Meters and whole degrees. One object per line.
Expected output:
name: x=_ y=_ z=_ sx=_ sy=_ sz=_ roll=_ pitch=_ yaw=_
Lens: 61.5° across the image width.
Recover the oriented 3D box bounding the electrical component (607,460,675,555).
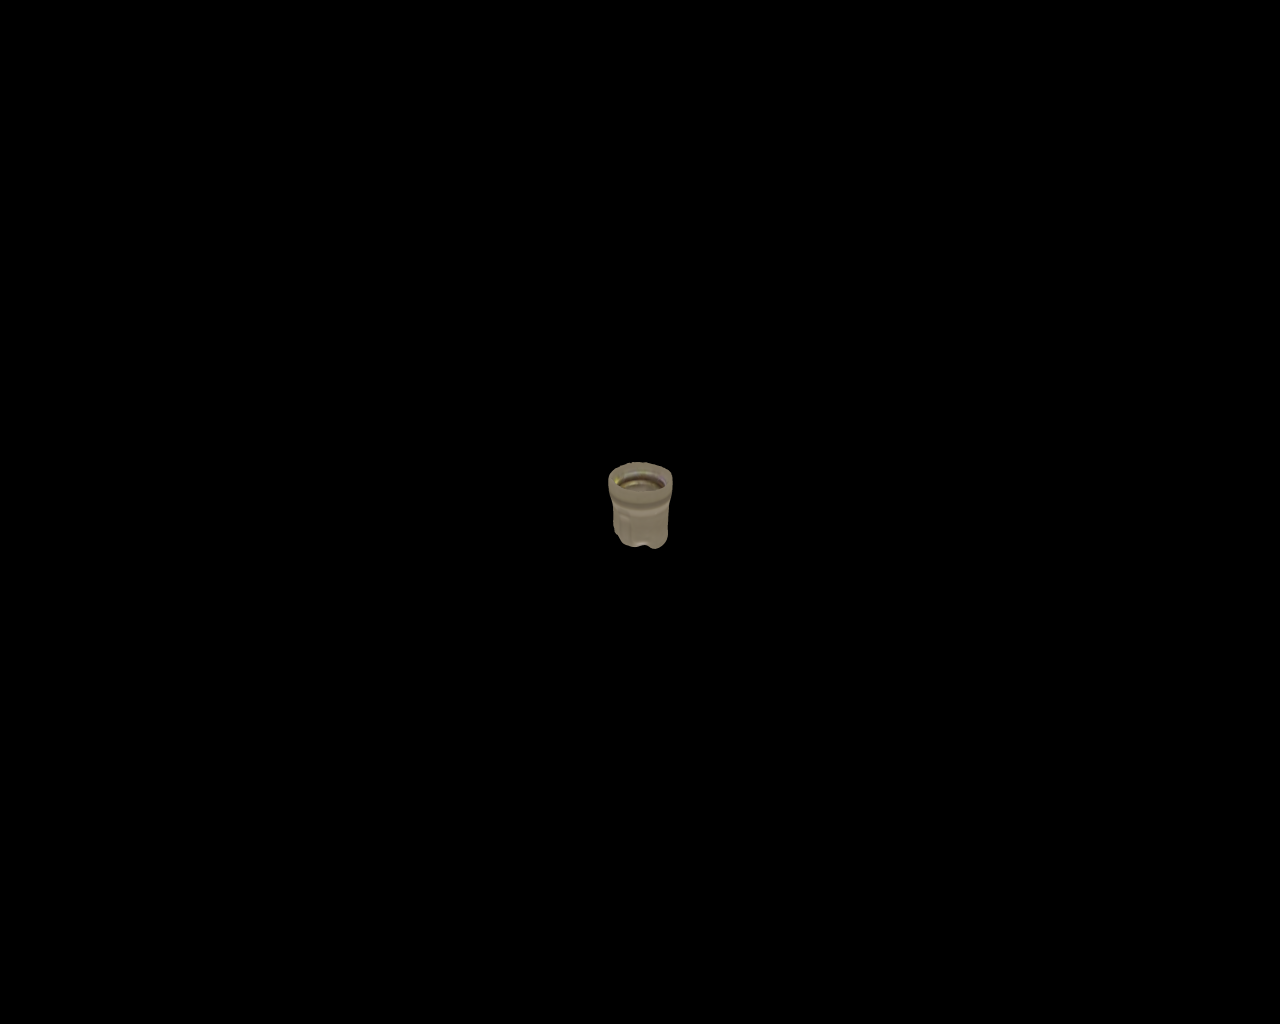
electrical component: x=0.001 y=-0.003 z=0.650 sx=0.040 sy=0.046 sz=0.040 roll=0 pitch=31 yaw=0
